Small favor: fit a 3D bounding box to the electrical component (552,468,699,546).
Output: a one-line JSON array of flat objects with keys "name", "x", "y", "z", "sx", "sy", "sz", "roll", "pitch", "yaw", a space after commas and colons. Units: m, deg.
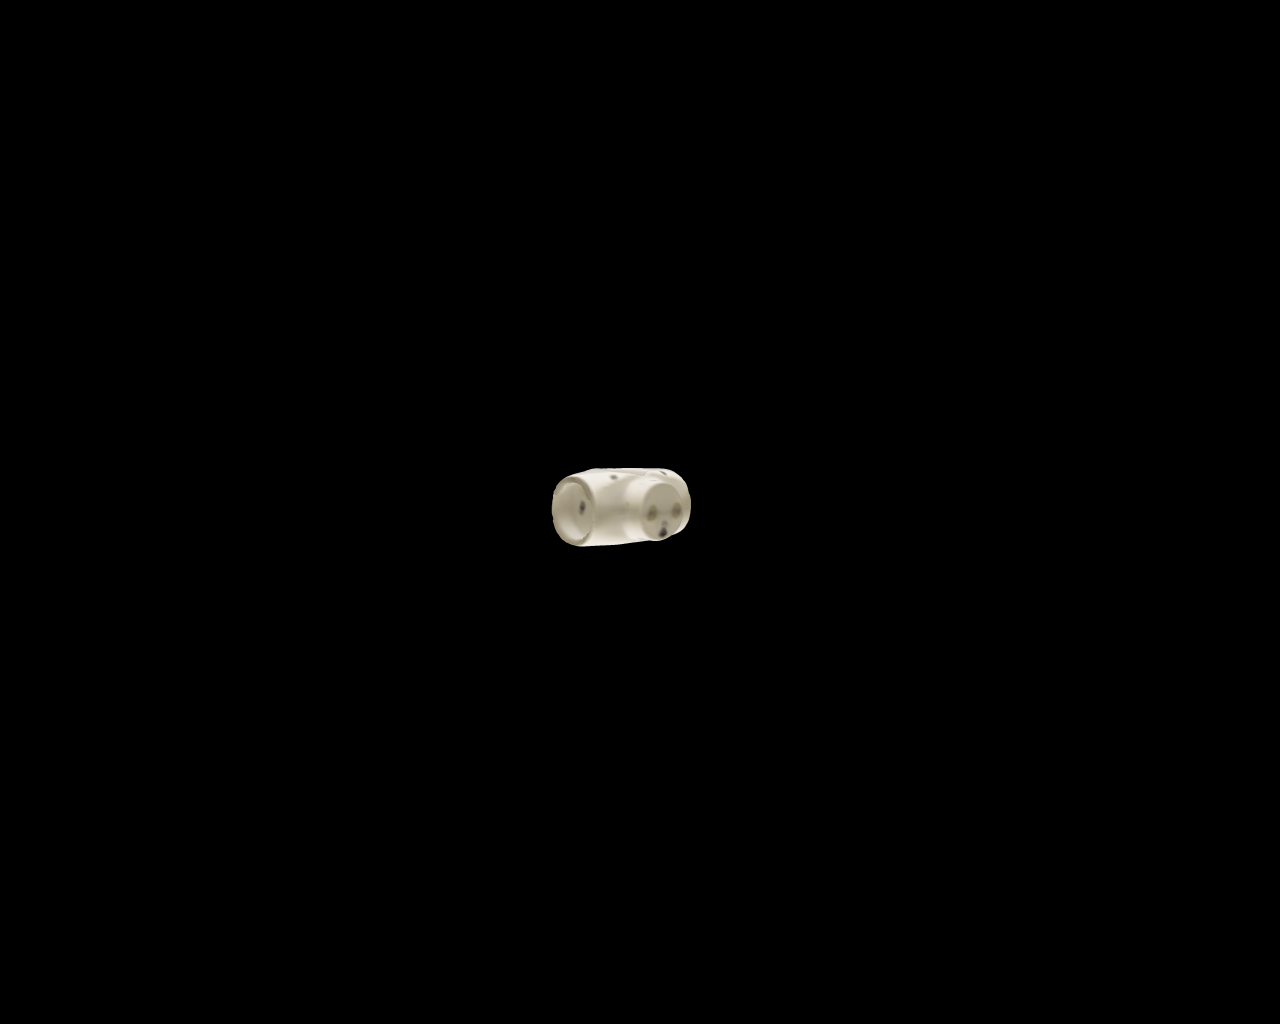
[{"name": "electrical component", "x": 0.001, "y": -0.003, "z": 0.650, "sx": 0.077, "sy": 0.043, "sz": 0.079, "roll": -5, "pitch": 8, "yaw": -40}]
